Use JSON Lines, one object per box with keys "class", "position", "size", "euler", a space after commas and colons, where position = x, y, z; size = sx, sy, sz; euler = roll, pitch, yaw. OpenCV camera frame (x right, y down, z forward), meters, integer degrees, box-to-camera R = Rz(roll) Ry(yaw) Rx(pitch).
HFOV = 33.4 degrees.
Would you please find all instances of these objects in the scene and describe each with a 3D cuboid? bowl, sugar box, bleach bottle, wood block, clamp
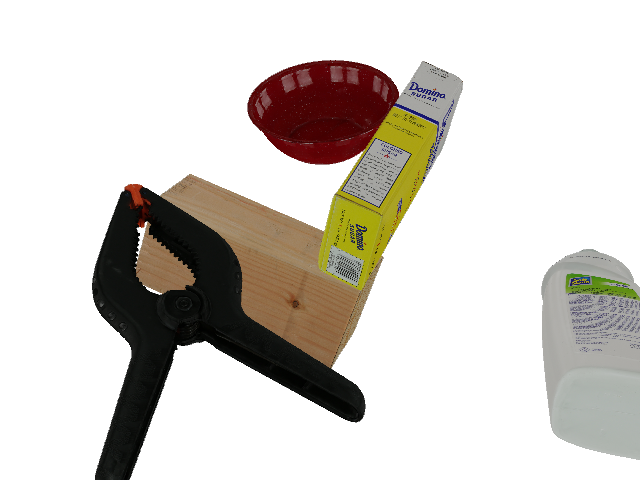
{"class": "bowl", "position": [0.004, -0.129, 1.145], "size": [0.162, 0.055, 0.162], "euler": [-4, 40, 3]}
{"class": "sugar box", "position": [0.058, -0.054, 0.846], "size": [0.048, 0.176, 0.093], "euler": [27, -38, 11]}
{"class": "bleach bottle", "position": [0.221, 0.069, 0.816], "size": [0.102, 0.068, 0.250], "euler": [9, 24, 7]}
{"class": "wood block", "position": [-0.059, 0.027, 1.007], "size": [0.206, 0.091, 0.090], "euler": [24, 26, 8]}
{"class": "clamp", "position": [-0.074, 0.050, 0.662], "size": [0.164, 0.210, 0.036], "euler": [-10, -33, -17]}
